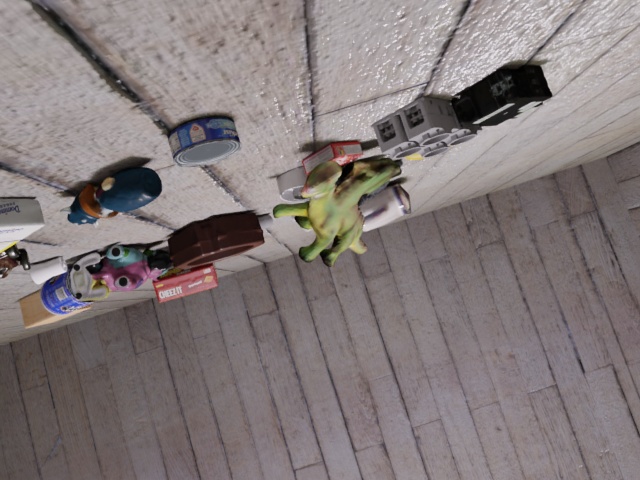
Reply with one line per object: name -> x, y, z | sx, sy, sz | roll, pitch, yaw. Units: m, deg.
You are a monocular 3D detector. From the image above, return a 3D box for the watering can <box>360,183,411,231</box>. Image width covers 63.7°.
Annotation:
watering can -> 0.165, -0.101, 1.578 | 0.223, 0.103, 0.351 | -23, 10, 9

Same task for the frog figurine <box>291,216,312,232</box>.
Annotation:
frog figurine -> 0.004, -0.072, 1.429 | 0.137, 0.121, 0.161 | 1, 18, -43

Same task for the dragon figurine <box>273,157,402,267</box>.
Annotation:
dragon figurine -> 0.067, -0.064, 1.015 | 0.240, 0.124, 0.409 | -38, -24, 23
